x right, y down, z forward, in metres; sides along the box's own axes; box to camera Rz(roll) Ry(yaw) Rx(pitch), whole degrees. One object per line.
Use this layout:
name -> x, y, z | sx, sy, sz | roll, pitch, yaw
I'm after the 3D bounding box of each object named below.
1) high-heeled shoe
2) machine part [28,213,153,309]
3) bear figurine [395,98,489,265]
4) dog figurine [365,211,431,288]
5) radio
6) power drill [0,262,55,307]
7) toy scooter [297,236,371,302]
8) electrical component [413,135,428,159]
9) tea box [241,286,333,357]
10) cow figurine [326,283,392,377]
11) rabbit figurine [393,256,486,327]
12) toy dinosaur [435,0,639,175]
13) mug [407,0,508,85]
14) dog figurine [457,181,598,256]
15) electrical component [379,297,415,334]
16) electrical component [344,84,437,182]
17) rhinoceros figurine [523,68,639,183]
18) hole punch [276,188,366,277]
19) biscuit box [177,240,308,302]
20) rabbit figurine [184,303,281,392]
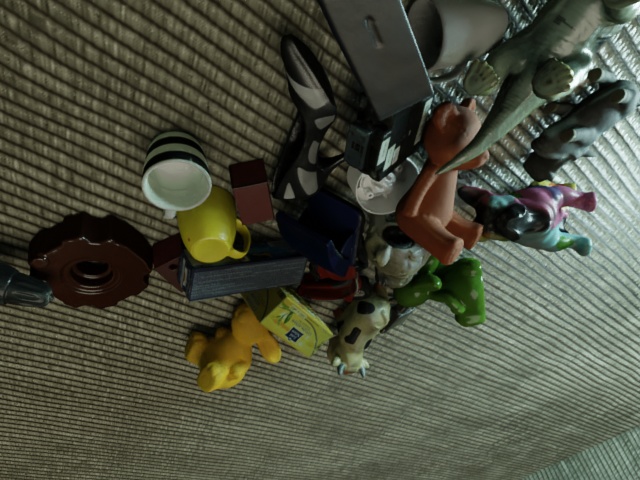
high-heeled shoe -> -0.042, -0.143, 0.693 | 0.145, 0.086, 0.248 | -22, 142, 11
machine part -> -0.347, 0.038, 0.822 | 0.179, 0.056, 0.179 | -9, 139, -8
bear figurine -> 0.185, -0.086, 0.738 | 0.120, 0.132, 0.195 | -21, 141, -52
dog figurine -> 0.119, 0.037, 0.884 | 0.172, 0.121, 0.190 | -27, 148, -35
radio -> 0.038, -0.249, 0.560 | 0.073, 0.131, 0.229 | -25, 138, 10
power drill -> -0.475, -0.002, 0.701 | 0.232, 0.086, 0.207 | 11, 138, -5
toy scooter -> 0.019, 0.058, 0.947 | 0.135, 0.075, 0.183 | -8, 141, 2
electrical component -> 0.172, -0.151, 0.796 | 0.094, 0.021, 0.063 | -8, 139, -8
tea box -> -0.060, 0.133, 0.977 | 0.068, 0.098, 0.169 | -44, 134, 0
cow figurine -> 0.075, 0.185, 1.065 | 0.085, 0.127, 0.194 | 13, 129, -25
rabbit figurine -> 0.221, 0.093, 1.018 | 0.170, 0.121, 0.159 | -7, 148, 13
toy dinosaur -> 0.294, -0.238, 0.627 | 0.192, 0.131, 0.404 | -14, 154, -50
mug -> 0.168, -0.242, 0.649 | 0.107, 0.081, 0.109 | -16, 133, -17
dog figurine -> 0.314, -0.042, 0.864 | 0.219, 0.192, 0.108 | 3, 106, -7
electrical component -> 0.153, 0.150, 1.117 | 0.078, 0.045, 0.102 | -21, 152, -40
electrical component -> 0.087, -0.146, 0.701 | 0.134, 0.058, 0.114 | -38, 150, -37
rhinoceros figurine -> 0.389, -0.167, 0.814 | 0.112, 0.073, 0.190 | 13, 131, -45
hole punch -> -0.002, -0.002, 0.814 | 0.092, 0.142, 0.115 | -38, 145, -38
biscuit box -> -0.119, 0.044, 0.853 | 0.202, 0.059, 0.062 | -5, 125, -34
rabbit figurine -> -0.150, 0.199, 1.026 | 0.162, 0.122, 0.173 | 18, 110, -36
